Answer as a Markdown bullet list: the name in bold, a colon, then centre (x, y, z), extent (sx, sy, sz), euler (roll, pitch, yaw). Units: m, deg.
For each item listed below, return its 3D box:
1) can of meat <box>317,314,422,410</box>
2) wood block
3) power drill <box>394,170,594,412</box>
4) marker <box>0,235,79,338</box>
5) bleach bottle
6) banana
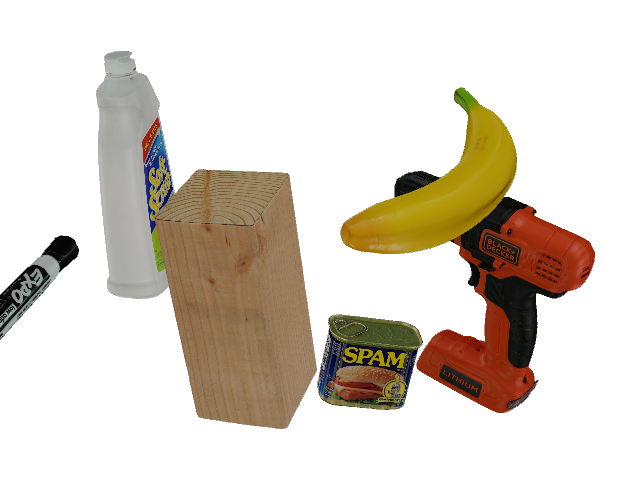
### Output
- **can of meat**: centre (0.051, 0.134, 1.160), extent (0.102, 0.084, 0.057), euler (7, 23, -10)
- **wood block**: centre (-0.069, 0.052, 0.926), extent (0.090, 0.206, 0.090), euler (4, 32, 20)
- **power drill**: centre (0.134, 0.044, 0.926), extent (0.185, 0.188, 0.057), euler (28, 40, 30)
- **marker**: centre (-0.184, 0.032, 0.659), extent (0.020, 0.020, 0.121), euler (0, 31, 20)
- **bleach bottle**: centre (-0.198, -0.071, 1.124), extent (0.068, 0.251, 0.102), euler (4, 27, 18)
- **banana**: centre (0.083, -0.036, 0.691), extent (0.070, 0.037, 0.197), euler (21, 39, 18)
